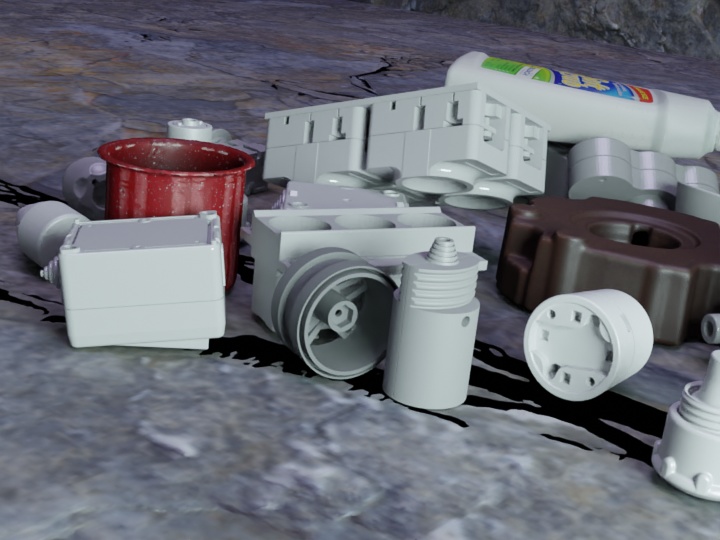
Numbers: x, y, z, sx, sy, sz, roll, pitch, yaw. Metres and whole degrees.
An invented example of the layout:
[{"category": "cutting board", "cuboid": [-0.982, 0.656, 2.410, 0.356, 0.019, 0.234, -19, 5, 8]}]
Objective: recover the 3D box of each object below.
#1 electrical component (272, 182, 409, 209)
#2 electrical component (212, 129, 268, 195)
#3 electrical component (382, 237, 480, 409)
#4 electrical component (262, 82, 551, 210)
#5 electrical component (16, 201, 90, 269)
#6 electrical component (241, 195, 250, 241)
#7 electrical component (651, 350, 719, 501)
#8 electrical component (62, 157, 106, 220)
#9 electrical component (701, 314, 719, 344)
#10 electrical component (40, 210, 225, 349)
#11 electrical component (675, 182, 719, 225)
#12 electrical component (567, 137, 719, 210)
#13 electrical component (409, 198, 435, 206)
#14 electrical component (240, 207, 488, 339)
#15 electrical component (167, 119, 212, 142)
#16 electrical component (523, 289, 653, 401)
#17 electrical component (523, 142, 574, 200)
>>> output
[{"category": "electrical component", "cuboid": [-0.011, -0.025, 0.723, 0.100, 0.048, 0.099, 6, 17, -3]}, {"category": "electrical component", "cuboid": [-0.110, -0.090, 0.900, 0.055, 0.048, 0.066, 24, 23, 24]}, {"category": "electrical component", "cuboid": [0.037, 0.023, 0.536, 0.043, 0.081, 0.043, 6, 18, -2]}, {"category": "electrical component", "cuboid": [0.031, -0.082, 0.794, 0.186, 0.060, 0.105, -2, -11, 37]}, {"category": "electrical component", "cuboid": [-0.194, -0.024, 0.670, 0.040, 0.040, 0.078, -8, 22, -37]}, {"category": "electrical component", "cuboid": [-0.099, -0.051, 0.751, 0.048, 0.062, 0.048, 6, 20, -2]}, {"category": "electrical component", "cuboid": [0.157, 0.067, 0.473, 0.048, 0.062, 0.048, 6, 18, -2]}, {"category": "electrical component", "cuboid": [-0.196, -0.062, 0.784, 0.043, 0.043, 0.062, -6, 20, -34]}, {"category": "electrical component", "cuboid": [0.233, 0.034, 0.634, 0.062, 0.043, 0.043, -1, 19, -14]}, {"category": "electrical component", "cuboid": [-0.120, 0.008, 0.575, 0.096, 0.061, 0.061, -4, 19, -6]}, {"category": "electrical component", "cuboid": [0.289, -0.033, 0.826, 0.099, 0.064, 0.099, 5, 18, -2]}, {"category": "electrical component", "cuboid": [0.235, -0.053, 0.882, 0.138, 0.073, 0.052, 14, -29, -18]}, {"category": "electrical component", "cuboid": [0.018, -0.094, 0.935, 0.113, 0.057, 0.078, 8, 18, 7]}, {"category": "electrical component", "cuboid": [0.000, 0.000, 0.626, 0.121, 0.063, 0.079, -3, 20, -26]}, {"category": "electrical component", "cuboid": [-0.135, -0.085, 0.841, 0.044, 0.065, 0.044, 6, 18, -2]}, {"category": "electrical component", "cuboid": [0.122, 0.037, 0.568, 0.055, 0.055, 0.047, 20, 18, 36]}, {"category": "electrical component", "cuboid": [0.210, -0.084, 0.972, 0.109, 0.056, 0.108, 1, 18, -16]}]
